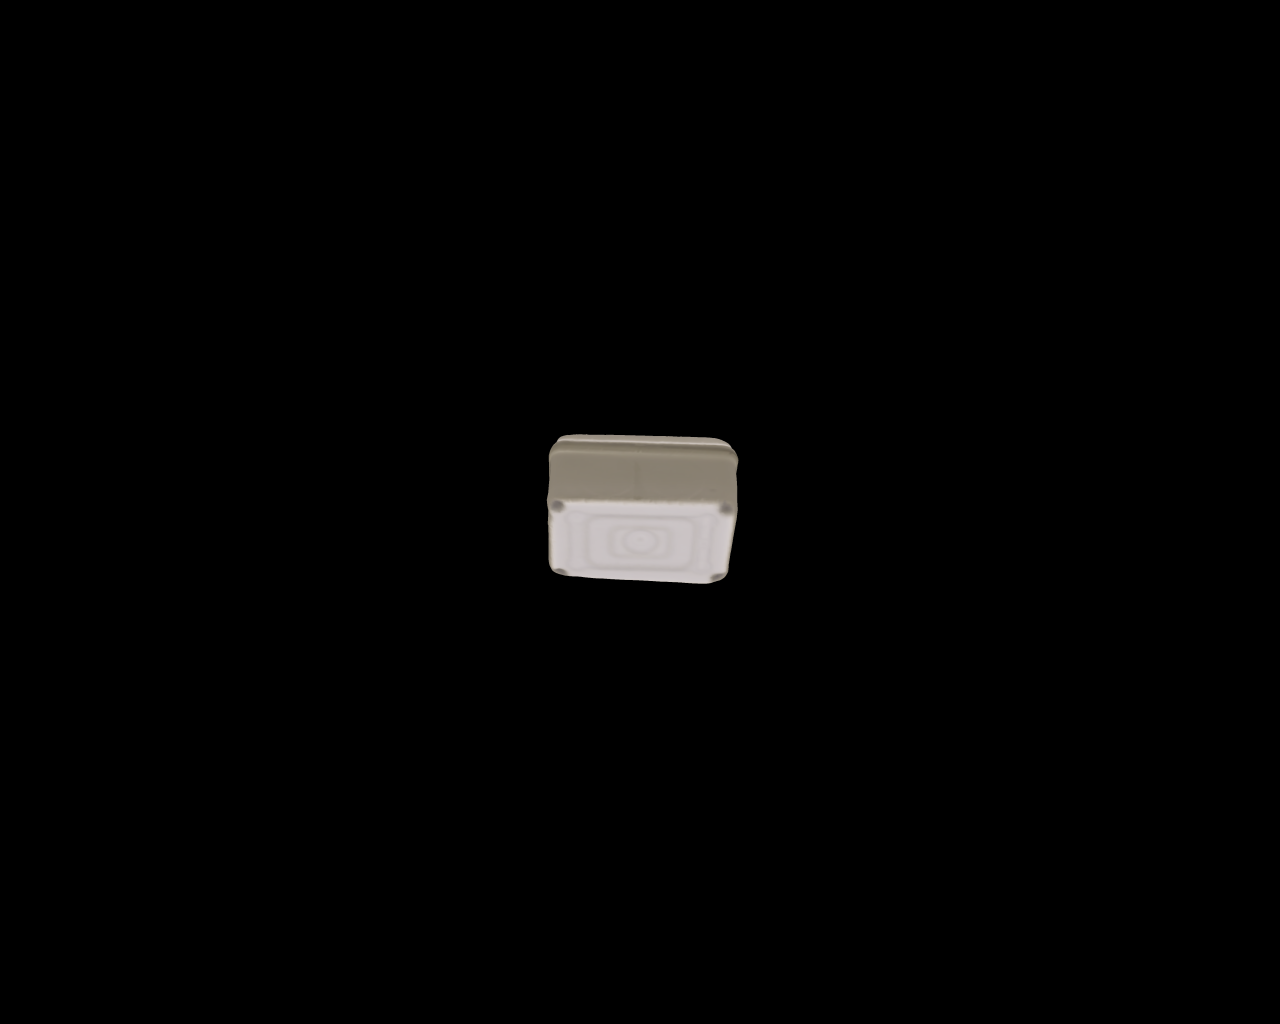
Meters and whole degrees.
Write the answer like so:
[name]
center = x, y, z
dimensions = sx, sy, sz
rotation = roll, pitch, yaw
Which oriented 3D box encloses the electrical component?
[electrical component]
center = 0.001, -0.003, 0.650
dimensions = 0.113, 0.057, 0.078
rotation = 2, -43, -2
